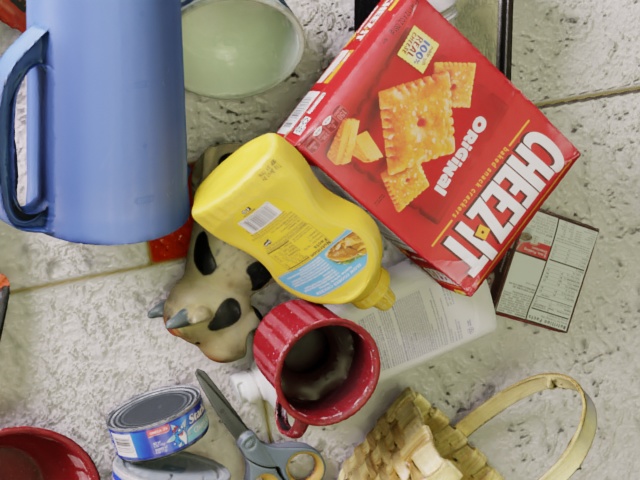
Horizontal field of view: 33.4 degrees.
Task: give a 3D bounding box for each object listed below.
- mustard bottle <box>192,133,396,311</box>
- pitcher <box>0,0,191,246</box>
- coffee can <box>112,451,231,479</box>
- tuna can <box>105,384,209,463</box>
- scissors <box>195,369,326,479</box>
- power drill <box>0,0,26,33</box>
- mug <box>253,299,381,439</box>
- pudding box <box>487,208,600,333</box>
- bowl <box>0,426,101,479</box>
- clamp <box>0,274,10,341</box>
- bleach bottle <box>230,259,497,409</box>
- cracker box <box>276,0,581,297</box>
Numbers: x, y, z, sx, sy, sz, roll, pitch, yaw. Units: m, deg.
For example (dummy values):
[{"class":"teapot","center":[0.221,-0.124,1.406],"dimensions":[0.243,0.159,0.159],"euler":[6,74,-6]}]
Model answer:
[{"class":"mustard bottle","center":[-0.006,0.001,0.874],"dimensions":[0.096,0.058,0.191],"euler":[-36,121,25]},{"class":"pitcher","center":[-0.171,-0.123,0.811],"dimensions":[0.145,0.149,0.243],"euler":[2,116,-3]},{"class":"coffee can","center":[-0.138,0.265,0.929],"dimensions":[0.102,0.103,0.140],"euler":[8,94,-20]},{"class":"tuna can","center":[-0.140,0.158,0.924],"dimensions":[0.086,0.086,0.034],"euler":[-19,104,-16]},{"class":"scissors","center":[-0.048,0.178,0.968],"dimensions":[0.096,0.016,0.202],"euler":[-26,122,-24]},{"class":"power drill","center":[-0.289,-0.131,0.850],"dimensions":[0.184,0.057,0.187],"euler":[43,82,-19]},{"class":"mug","center":[-0.011,0.110,0.901],"dimensions":[0.093,0.082,0.117],"euler":[13,98,-24]},{"class":"pudding box","center":[0.217,0.028,1.056],"dimensions":[0.090,0.039,0.113],"euler":[17,93,-22]},{"class":"bowl","center":[-0.267,0.224,0.894],"dimensions":[0.161,0.055,0.162],"euler":[-9,107,-31]},{"class":"clamp","center":[-0.340,0.098,0.861],"dimensions":[0.164,0.036,0.210],"euler":[39,72,-7]},{"class":"bleach bottle","center":[0.035,0.085,0.989],"dimensions":[0.250,0.068,0.102],"euler":[-21,103,-13]},{"class":"cracker box","center":[0.093,-0.080,0.906],"dimensions":[0.213,0.072,0.164],"euler":[40,86,-20]}]
